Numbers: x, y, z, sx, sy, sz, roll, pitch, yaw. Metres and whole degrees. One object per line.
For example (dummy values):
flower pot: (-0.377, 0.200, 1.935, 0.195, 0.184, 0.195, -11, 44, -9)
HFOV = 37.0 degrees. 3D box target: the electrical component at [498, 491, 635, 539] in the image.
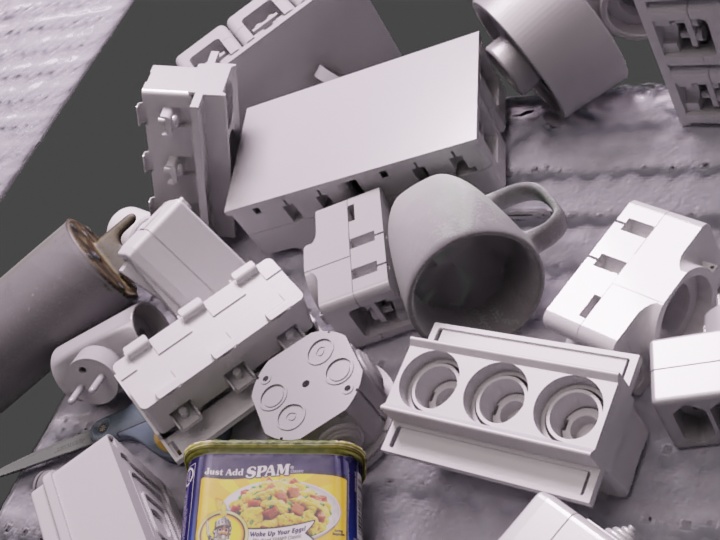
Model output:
electrical component: (0.089, 0.150, 0.496, 0.096, 0.061, 0.061, -47, 43, -11)

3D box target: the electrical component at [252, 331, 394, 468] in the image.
electrical component: (-0.020, 0.080, 0.637, 0.080, 0.051, 0.080, -18, 45, 19)

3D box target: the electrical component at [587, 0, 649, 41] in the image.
electrical component: (0.192, -0.198, 0.736, 0.095, 0.053, 0.059, -12, 48, 21)

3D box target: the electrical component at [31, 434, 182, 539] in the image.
electrical component: (-0.138, 0.162, 0.623, 0.057, 0.078, 0.113, -36, 42, -2)

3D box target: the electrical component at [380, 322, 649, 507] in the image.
electrical component: (0.082, 0.077, 0.561, 0.121, 0.063, 0.078, 7, 63, 38)

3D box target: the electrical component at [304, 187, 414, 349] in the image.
electrical component: (0.000, 0.000, 0.695, 0.056, 0.050, 0.089, -20, 45, 16)

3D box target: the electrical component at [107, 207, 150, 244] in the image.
electrical component: (-0.162, -0.023, 0.830, 0.078, 0.040, 0.040, 19, 65, 42)

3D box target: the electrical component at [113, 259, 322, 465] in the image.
electrical component: (-0.088, 0.052, 0.676, 0.121, 0.063, 0.078, -35, 58, -14)

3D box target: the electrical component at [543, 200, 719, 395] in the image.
electrical component: (0.153, 0.015, 0.580, 0.056, 0.050, 0.089, 26, 70, 45)

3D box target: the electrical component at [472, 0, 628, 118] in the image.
electrical component: (0.118, -0.149, 0.710, 0.060, 0.108, 0.108, -39, 42, 7)

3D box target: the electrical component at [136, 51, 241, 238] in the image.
electrical component: (-0.122, -0.087, 0.784, 0.063, 0.121, 0.078, 4, 39, 3)

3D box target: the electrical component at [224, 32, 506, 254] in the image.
electrical component: (0.007, -0.083, 0.756, 0.186, 0.060, 0.105, -14, 47, 23)

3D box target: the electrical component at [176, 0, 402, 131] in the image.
electrical component: (-0.058, -0.170, 0.853, 0.150, 0.089, 0.061, -37, 42, 1)

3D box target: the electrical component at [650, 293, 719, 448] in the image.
electrical component: (0.191, 0.041, 0.535, 0.083, 0.047, 0.075, -12, 48, 25)

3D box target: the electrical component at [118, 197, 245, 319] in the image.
electrical component: (-0.115, 0.004, 0.741, 0.061, 0.096, 0.062, -48, 14, -11)

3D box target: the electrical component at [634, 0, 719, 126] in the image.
electrical component: (0.211, -0.167, 0.627, 0.062, 0.150, 0.089, 7, 58, 39)

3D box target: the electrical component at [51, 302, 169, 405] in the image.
electrical component: (-0.176, 0.066, 0.738, 0.077, 0.044, 0.079, -27, 19, 22)
